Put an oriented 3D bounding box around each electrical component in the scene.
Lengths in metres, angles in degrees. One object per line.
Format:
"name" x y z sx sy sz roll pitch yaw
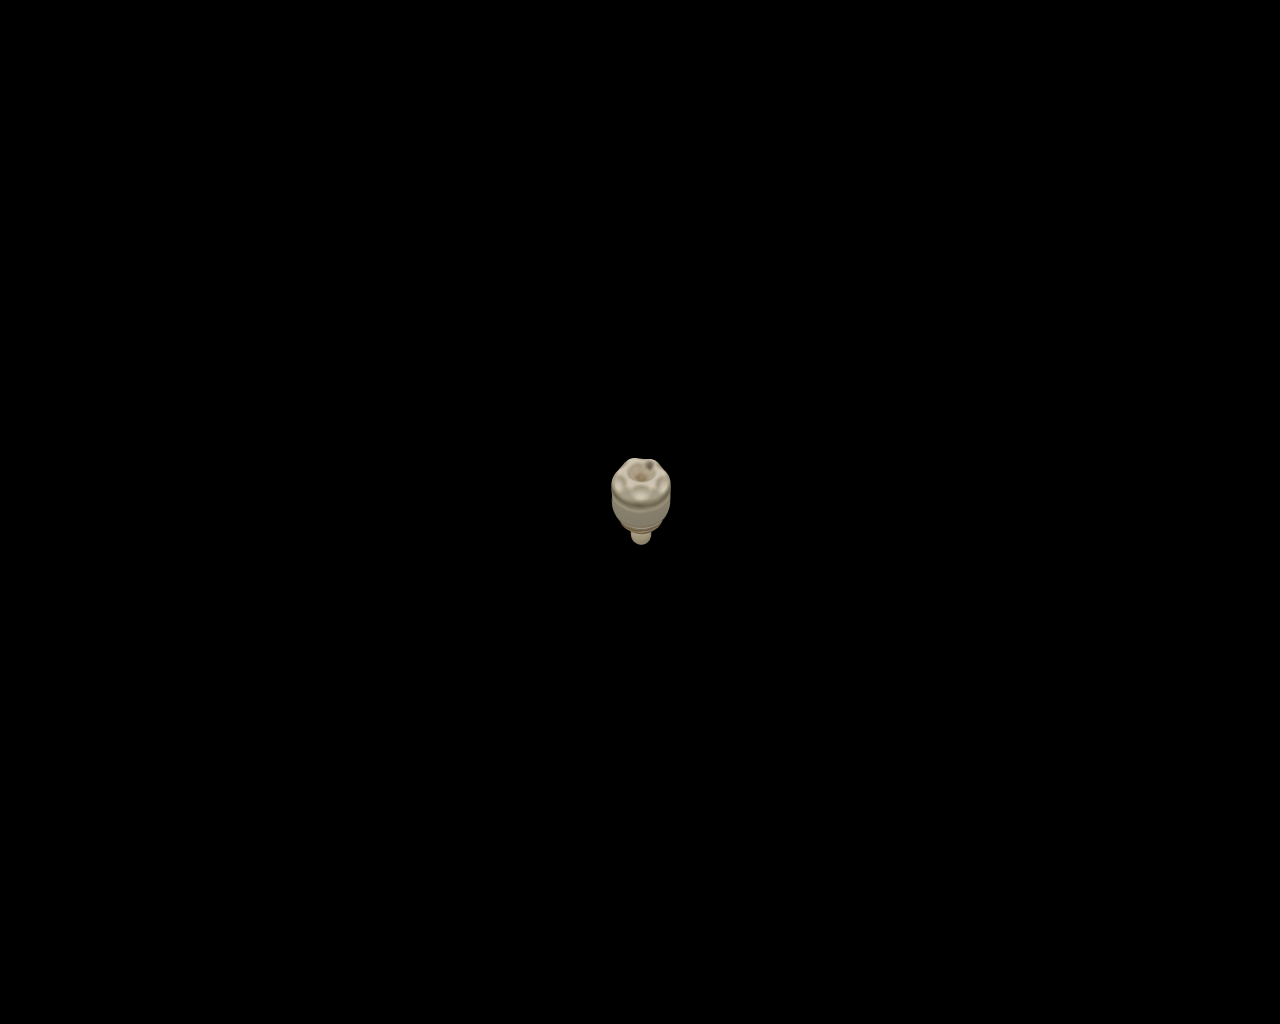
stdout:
"electrical component" 0.001 -0.003 0.650 0.035 0.035 0.061 0 -44 0
